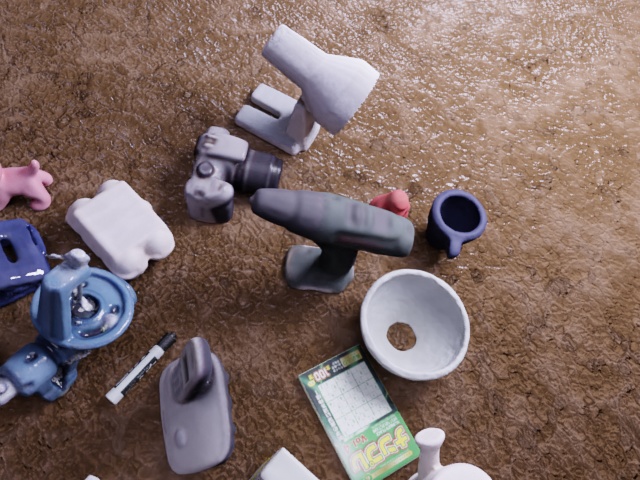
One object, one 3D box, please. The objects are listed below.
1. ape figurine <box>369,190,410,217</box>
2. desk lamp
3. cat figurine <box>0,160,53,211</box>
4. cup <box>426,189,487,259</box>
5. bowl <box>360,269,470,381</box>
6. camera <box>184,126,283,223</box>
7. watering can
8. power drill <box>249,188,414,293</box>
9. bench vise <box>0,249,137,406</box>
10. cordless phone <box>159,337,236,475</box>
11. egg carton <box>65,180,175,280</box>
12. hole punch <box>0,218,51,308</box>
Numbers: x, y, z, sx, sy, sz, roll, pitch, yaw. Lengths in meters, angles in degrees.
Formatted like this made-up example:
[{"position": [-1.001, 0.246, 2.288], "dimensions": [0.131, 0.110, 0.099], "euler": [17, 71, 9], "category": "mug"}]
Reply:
[{"position": [0.116, -0.048, 0.930], "dimensions": [0.078, 0.092, 0.076], "euler": [-21, 70, -20], "category": "ape figurine"}, {"position": [-0.026, -0.233, 0.921], "dimensions": [0.203, 0.213, 0.118], "euler": [27, 62, 2], "category": "desk lamp"}, {"position": [-0.461, -0.092, 0.817], "dimensions": [0.128, 0.117, 0.067], "euler": [-7, 66, -15], "category": "cat figurine"}, {"position": [0.209, -0.010, 0.929], "dimensions": [0.091, 0.095, 0.118], "euler": [15, 63, -4], "category": "cup"}, {"position": [0.132, 0.133, 0.856], "dimensions": [0.167, 0.074, 0.167], "euler": [5, 64, -9], "category": "bowl"}, {"position": [-0.131, -0.104, 0.900], "dimensions": [0.137, 0.101, 0.143], "euler": [12, 63, -6], "category": "camera"}, {"position": [0.167, 0.323, 0.704], "dimensions": [0.172, 0.194, 0.101], "euler": [42, 64, 10], "category": "watering can"}, {"position": [0.008, 0.003, 0.817], "dimensions": [0.230, 0.208, 0.075], "euler": [6, 63, -9], "category": "power drill"}, {"position": [-0.307, 0.108, 0.694], "dimensions": [0.121, 0.219, 0.207], "euler": [20, 62, -2], "category": "bench vise"}, {"position": [-0.151, 0.202, 0.701], "dimensions": [0.094, 0.185, 0.147], "euler": [-10, 67, -16], "category": "cordless phone"}, {"position": [-0.291, -0.016, 0.843], "dimensions": [0.150, 0.069, 0.107], "euler": [44, 64, 11], "category": "egg carton"}, {"position": [-0.430, 0.023, 0.783], "dimensions": [0.101, 0.091, 0.108], "euler": [-26, 72, -22], "category": "hole punch"}]
